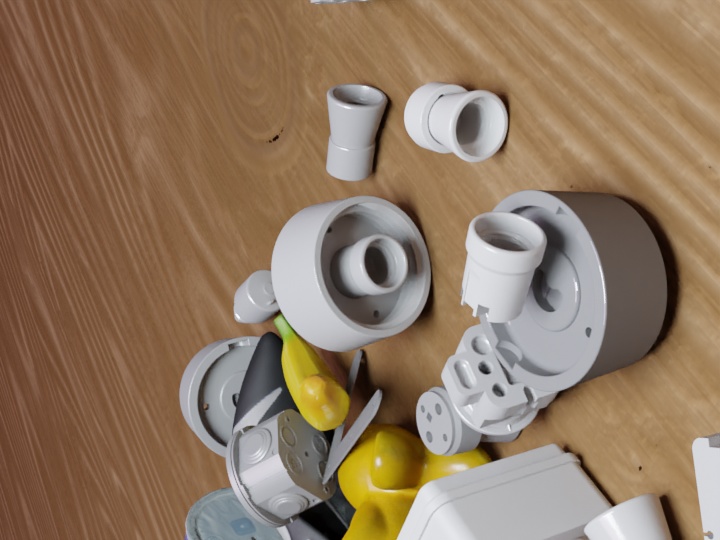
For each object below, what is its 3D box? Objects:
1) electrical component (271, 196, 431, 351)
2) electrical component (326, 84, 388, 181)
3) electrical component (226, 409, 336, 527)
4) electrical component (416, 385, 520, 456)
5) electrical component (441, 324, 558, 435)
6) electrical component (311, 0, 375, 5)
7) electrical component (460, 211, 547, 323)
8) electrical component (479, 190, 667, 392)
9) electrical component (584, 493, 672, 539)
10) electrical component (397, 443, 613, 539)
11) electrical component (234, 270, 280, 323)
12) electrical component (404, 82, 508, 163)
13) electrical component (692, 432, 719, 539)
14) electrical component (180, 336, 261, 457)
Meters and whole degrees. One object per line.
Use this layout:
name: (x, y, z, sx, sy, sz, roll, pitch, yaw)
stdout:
electrical component: (0.000, 0.000, 0.747, 0.060, 0.108, 0.108, -16, 83, 54)
electrical component: (-0.005, -0.099, 0.796, 0.044, 0.044, 0.065, 47, 139, 45)
electrical component: (-0.059, 0.149, 0.812, 0.051, 0.080, 0.080, -31, 66, 24)
electrical component: (0.070, 0.094, 0.693, 0.045, 0.055, 0.045, 20, 114, 57)
electrical component: (0.085, 0.065, 0.645, 0.057, 0.078, 0.058, 104, 147, -60)
electrical component: (-0.005, -0.218, 0.753, 0.078, 0.058, 0.057, 15, 112, 58)
electrical component: (0.073, -0.001, 0.560, 0.040, 0.040, 0.046, 50, 143, 43)
electrical component: (0.118, 0.008, 0.586, 0.108, 0.060, 0.108, 20, 113, 57)
electrical component: (0.152, 0.154, 0.575, 0.055, 0.045, 0.045, 65, 146, 27)
electrical component: (0.083, 0.155, 0.628, 0.057, 0.113, 0.078, 53, 139, 36)
electrical component: (-0.095, 0.029, 0.978, 0.078, 0.040, 0.040, -40, 62, 55)
electrical component: (0.060, -0.094, 0.680, 0.055, 0.045, 0.045, 27, 119, 55)
electrical component: (0.193, 0.116, 0.485, 0.050, 0.056, 0.089, -8, 89, 60)
electrical component: (-0.108, 0.111, 0.957, 0.060, 0.108, 0.108, -178, 82, -66)
